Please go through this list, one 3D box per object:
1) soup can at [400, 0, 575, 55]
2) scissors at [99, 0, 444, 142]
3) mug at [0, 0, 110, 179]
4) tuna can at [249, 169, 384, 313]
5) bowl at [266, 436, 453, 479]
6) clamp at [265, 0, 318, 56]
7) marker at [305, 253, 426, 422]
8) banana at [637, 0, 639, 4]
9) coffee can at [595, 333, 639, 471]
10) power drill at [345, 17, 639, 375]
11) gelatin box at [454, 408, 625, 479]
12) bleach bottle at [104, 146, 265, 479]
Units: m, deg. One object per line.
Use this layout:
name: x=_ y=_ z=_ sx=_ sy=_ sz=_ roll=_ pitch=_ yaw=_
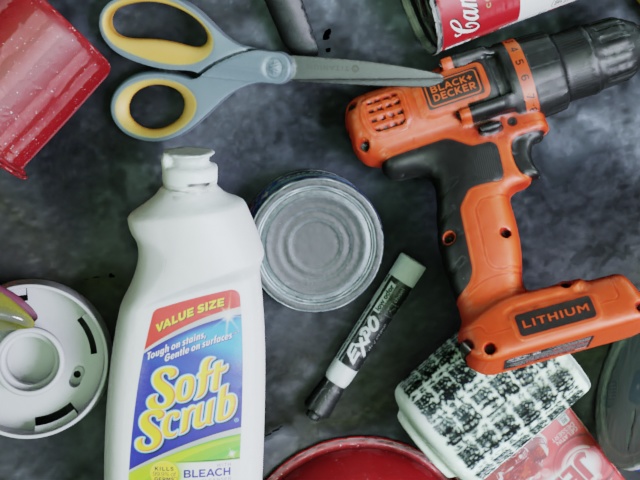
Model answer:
soup can: x=0.101 y=-0.157 z=0.622 sx=0.102 sy=0.068 sz=0.068 roll=-21 pitch=102 yaw=-4
scissors: x=-0.038 y=-0.085 z=0.625 sx=0.202 sy=0.016 sz=0.096 roll=20 pitch=105 yaw=2
mug: x=-0.178 y=-0.101 z=0.583 sx=0.081 sy=0.093 sz=0.117 roll=-47 pitch=128 yaw=-2
tuna can: x=-0.004 y=0.001 z=0.654 sx=0.086 sy=0.034 sz=0.086 roll=-1 pitch=100 yaw=-7
bowl: x=0.027 y=0.211 z=0.686 sx=0.162 sy=0.055 sz=0.162 roll=-1 pitch=100 yaw=-6
clamp: x=-0.035 y=-0.184 z=0.604 sx=0.171 sy=0.039 sz=0.120 roll=23 pitch=93 yaw=-23
marker: x=0.027 y=0.063 z=0.677 sx=0.020 sy=0.020 sz=0.121 roll=32 pitch=95 yaw=-11
banana: x=0.198 y=-0.209 z=0.640 sx=0.069 sy=0.037 sz=0.198 roll=-9 pitch=101 yaw=-3
coffee can: x=0.261 y=0.109 z=0.671 sx=0.140 sy=0.103 sz=0.103 roll=16 pitch=98 yaw=-10
power drill: x=0.123 y=-0.028 z=0.615 sx=0.184 sy=0.057 sz=0.188 roll=-18 pitch=71 yaw=6
gelatin box: x=0.145 y=0.157 z=0.702 sx=0.089 sy=0.030 sz=0.073 roll=-38 pitch=102 yaw=1
bleach bottle: x=-0.083 y=0.071 z=0.625 sx=0.102 sy=0.068 sz=0.251 roll=-1 pitch=107 yaw=-7
